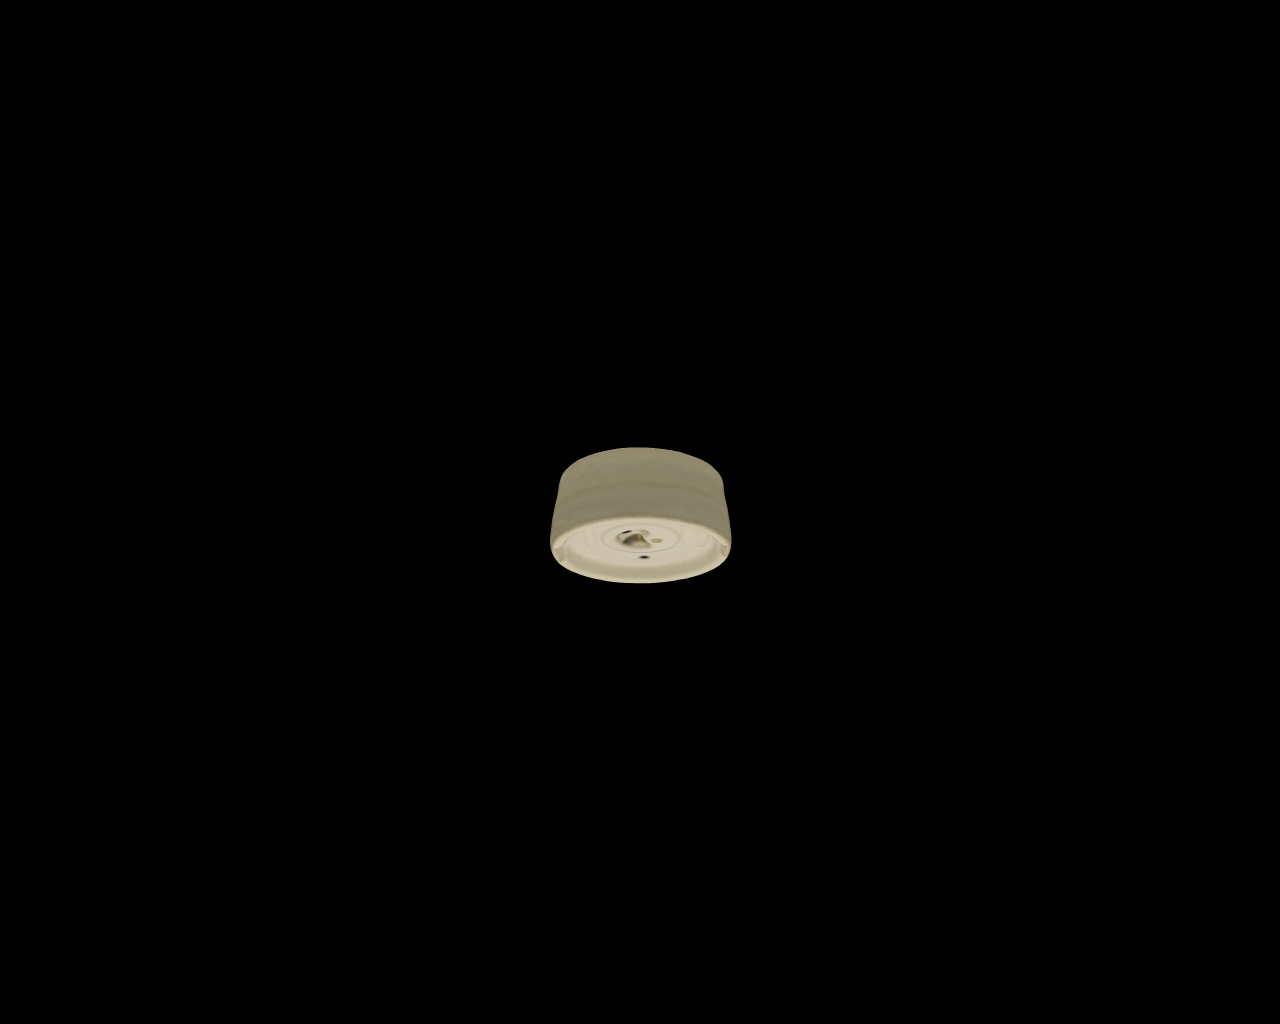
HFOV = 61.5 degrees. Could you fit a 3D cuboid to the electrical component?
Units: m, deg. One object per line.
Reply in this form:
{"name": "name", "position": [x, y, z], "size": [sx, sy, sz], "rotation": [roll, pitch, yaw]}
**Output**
{"name": "electrical component", "position": [0.001, -0.003, 0.650], "size": [0.108, 0.060, 0.108], "rotation": [0, -23, 0]}
